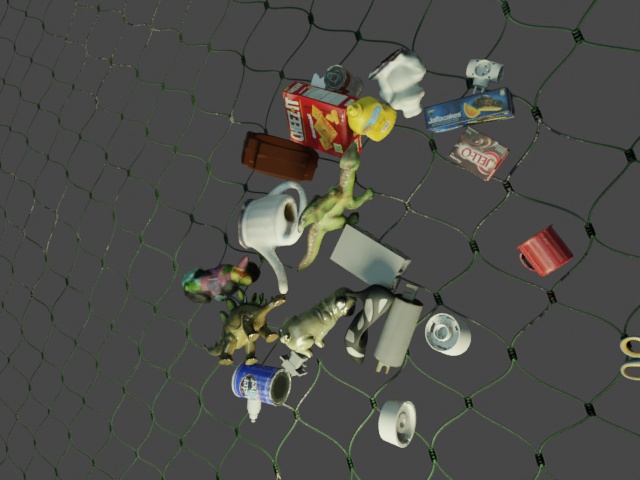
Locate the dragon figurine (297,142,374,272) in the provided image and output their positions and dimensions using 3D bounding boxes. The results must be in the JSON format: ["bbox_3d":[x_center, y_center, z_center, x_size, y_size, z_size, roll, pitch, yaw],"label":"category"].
[{"bbox_3d":[0.004,-0.067,1.340,0.123,0.243,0.406,37,105,22],"label":"dragon figurine"}]

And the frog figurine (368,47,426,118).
[{"bbox_3d":[0.218,-0.401,1.321,0.136,0.125,0.158,-38,105,16],"label":"frog figurine"}]

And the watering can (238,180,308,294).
[{"bbox_3d":[-0.143,-0.015,1.473,0.223,0.102,0.354,-6,62,33],"label":"watering can"}]
